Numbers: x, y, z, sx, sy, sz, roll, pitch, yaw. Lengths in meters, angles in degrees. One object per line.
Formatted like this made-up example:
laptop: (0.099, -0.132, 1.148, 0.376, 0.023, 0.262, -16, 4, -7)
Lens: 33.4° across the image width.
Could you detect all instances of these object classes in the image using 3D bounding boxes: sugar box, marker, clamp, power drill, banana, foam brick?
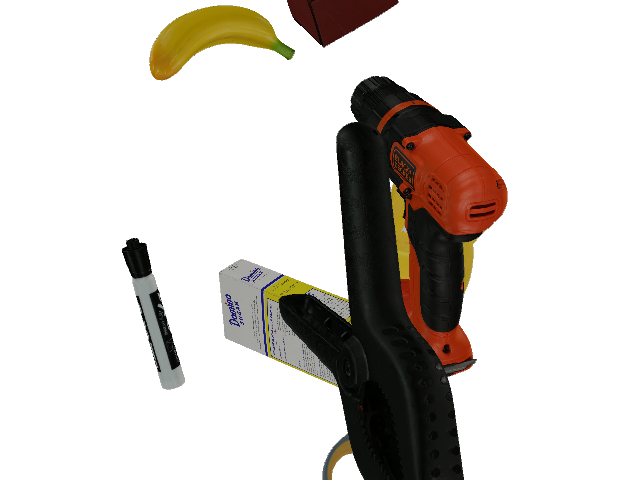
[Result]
sugar box: (-0.029, 0.090, 1.158, 0.176, 0.093, 0.048, 22, 38, 34)
marker: (-0.127, 0.056, 0.810, 0.020, 0.121, 0.020, -12, 18, 4)
clamp: (0.030, 0.054, 0.551, 0.036, 0.165, 0.210, -6, 46, -21)
power drill: (0.066, -0.008, 0.766, 0.057, 0.188, 0.184, -11, 34, -16)
banana: (-0.104, -0.196, 1.032, 0.070, 0.037, 0.197, 44, 38, 20)
foam brick: (0.015, -0.205, 0.867, 0.078, 0.053, 0.051, -32, -39, -10)

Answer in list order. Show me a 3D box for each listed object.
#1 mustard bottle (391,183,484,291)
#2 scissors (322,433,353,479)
mustard bottle: (0.108, -0.028, 0.977, 0.096, 0.058, 0.191, 13, 44, 16)
scissors: (0.035, 0.134, 0.858, 0.096, 0.202, 0.016, -8, -34, -12)
